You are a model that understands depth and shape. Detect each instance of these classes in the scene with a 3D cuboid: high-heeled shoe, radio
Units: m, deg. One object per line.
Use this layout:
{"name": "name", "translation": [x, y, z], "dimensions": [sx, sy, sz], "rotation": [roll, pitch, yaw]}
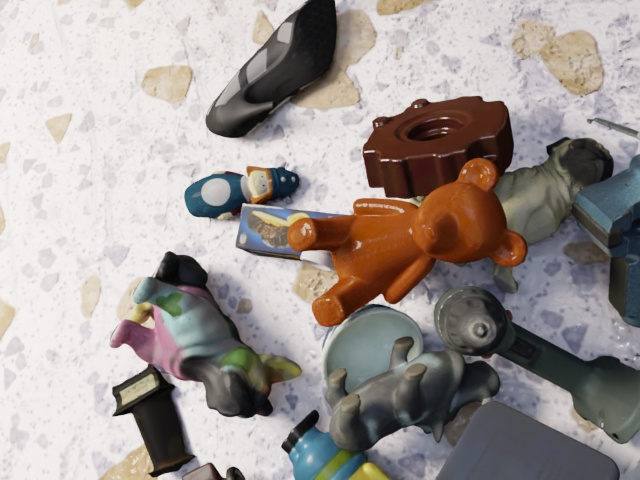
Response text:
{"name": "high-heeled shoe", "translation": [-0.070, -0.248, 0.772], "dimensions": [0.145, 0.086, 0.249], "rotation": [1, 55, 45]}
{"name": "radio", "translation": [0.156, 0.271, 0.483], "dimensions": [0.131, 0.073, 0.229], "rotation": [26, 69, 34]}

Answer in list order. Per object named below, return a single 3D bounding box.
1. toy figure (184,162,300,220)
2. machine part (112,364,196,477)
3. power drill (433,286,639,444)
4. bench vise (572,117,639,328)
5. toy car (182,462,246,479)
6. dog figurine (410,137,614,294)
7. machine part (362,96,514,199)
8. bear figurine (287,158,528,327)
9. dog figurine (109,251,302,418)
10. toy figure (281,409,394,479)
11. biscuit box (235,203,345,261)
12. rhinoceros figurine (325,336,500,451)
{"name": "toy figure", "translation": [-0.104, -0.066, 0.727], "dimensions": [0.155, 0.058, 0.064], "rotation": [-12, 112, 10]}
{"name": "machine part", "translation": [-0.214, 0.232, 0.688], "dimensions": [0.084, 0.039, 0.139], "rotation": [-32, 68, -4]}
{"name": "power drill", "translation": [0.204, 0.112, 0.519], "dimensions": [0.207, 0.232, 0.086], "rotation": [22, 91, 3]}
{"name": "bench vise", "translation": [0.376, -0.022, 0.525], "dimensions": [0.241, 0.129, 0.223], "rotation": [-15, 110, 2]}
{"name": "toy car", "translation": [-0.100, 0.357, 0.616], "dimensions": [0.089, 0.053, 0.202], "rotation": [-29, 74, 5]}
{"name": "dog figurine", "translation": [0.221, -0.060, 0.626], "dimensions": [0.172, 0.121, 0.190], "rotation": [36, 73, 17]}
{"name": "machine part", "translation": [0.135, -0.111, 0.621], "dimensions": [0.179, 0.056, 0.179], "rotation": [-13, 31, 8]}
{"name": "bear figurine", "translation": [0.084, 0.004, 0.527], "dimensions": [0.196, 0.132, 0.120], "rotation": [-18, 89, 45]}
{"name": "dog figurine", "translation": [-0.131, 0.123, 0.662], "dimensions": [0.219, 0.192, 0.108], "rotation": [33, 106, -9]}
{"name": "toy figure", "translation": [0.030, 0.275, 0.584], "dimensions": [0.180, 0.082, 0.089], "rotation": [40, 58, 18]}
{"name": "biscuit box", "translation": [-0.001, -0.002, 0.677], "dimensions": [0.203, 0.062, 0.059], "rotation": [6, 80, 16]}
{"name": "rhinoceros figurine", "translation": [0.099, 0.169, 0.571], "dimensions": [0.190, 0.073, 0.112], "rotation": [-18, 107, -8]}
